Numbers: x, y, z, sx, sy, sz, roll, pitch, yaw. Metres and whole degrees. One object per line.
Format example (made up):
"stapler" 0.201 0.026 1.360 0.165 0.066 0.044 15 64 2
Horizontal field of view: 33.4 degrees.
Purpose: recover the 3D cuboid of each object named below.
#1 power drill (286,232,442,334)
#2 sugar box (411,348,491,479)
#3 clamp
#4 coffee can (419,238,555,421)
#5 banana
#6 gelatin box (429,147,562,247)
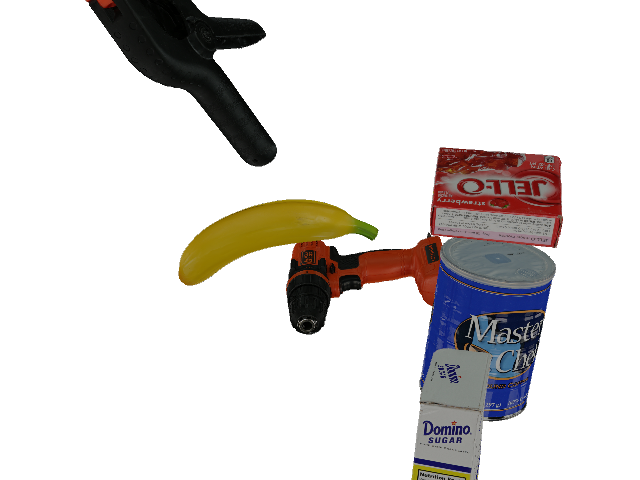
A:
"power drill" 0.054 0.048 1.238 0.187 0.057 0.184 -2 28 2
"sugar box" 0.083 0.170 0.720 0.048 0.176 0.093 5 17 11
"clamp" -0.084 -0.119 0.710 0.039 0.120 0.171 -30 -27 28
"coffee can" 0.151 0.078 0.975 0.103 0.140 0.103 6 23 -3
"banana" -0.054 0.001 0.900 0.198 0.037 0.069 -12 -49 28
"gelatin box" 0.124 -0.032 0.751 0.089 0.030 0.073 5 39 8
